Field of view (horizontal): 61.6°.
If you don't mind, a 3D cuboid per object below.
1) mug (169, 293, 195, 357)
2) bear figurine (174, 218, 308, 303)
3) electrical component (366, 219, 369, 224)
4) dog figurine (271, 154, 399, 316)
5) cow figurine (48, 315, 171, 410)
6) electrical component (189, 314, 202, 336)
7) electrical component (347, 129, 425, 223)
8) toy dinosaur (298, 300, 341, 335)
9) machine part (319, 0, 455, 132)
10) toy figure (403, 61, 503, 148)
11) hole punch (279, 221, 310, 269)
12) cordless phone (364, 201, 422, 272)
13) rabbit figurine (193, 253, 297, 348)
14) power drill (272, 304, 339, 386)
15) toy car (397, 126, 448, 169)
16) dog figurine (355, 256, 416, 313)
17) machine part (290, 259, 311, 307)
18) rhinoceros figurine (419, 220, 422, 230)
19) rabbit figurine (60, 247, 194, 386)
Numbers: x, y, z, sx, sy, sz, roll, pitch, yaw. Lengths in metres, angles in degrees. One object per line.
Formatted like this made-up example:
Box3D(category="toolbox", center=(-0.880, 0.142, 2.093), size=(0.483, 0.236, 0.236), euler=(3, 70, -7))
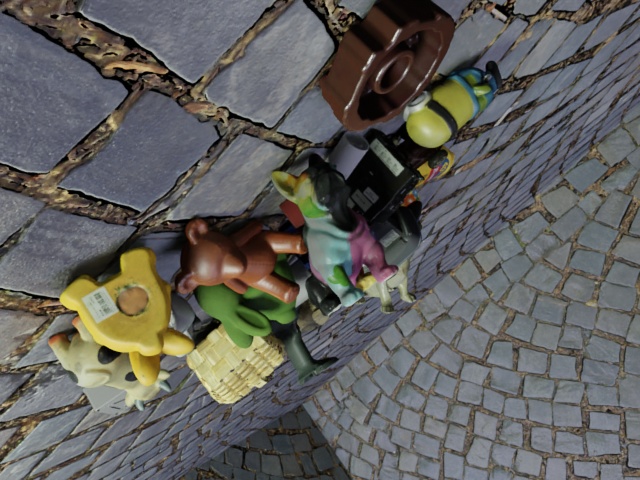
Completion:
Box3D(category="mug", center=(-0.233, 0.129, 0.841), size=(0.081, 0.109, 0.107), euler=(-46, 175, 8))
Box3D(category="bear figurine", center=(-0.113, 0.030, 0.792), size=(0.195, 0.132, 0.120), euler=(6, 98, -71))
Box3D(category="electrical component", center=(0.102, -0.088, 0.986), size=(0.048, 0.075, 0.119), euler=(-15, 156, -52))
Box3D(category="dog figurine", center=(0.008, -0.012, 0.785), size=(0.108, 0.219, 0.191), euler=(-27, 175, -25))
Box3D(category="cow figurine", center=(-0.300, 0.187, 0.808), size=(0.085, 0.127, 0.194), euler=(-35, 160, 0))
Box3D(category="electrical component", center=(-0.259, 0.151, 0.940), size=(0.102, 0.045, 0.078), euler=(-29, 132, -34))
Box3D(category="electrical component", center=(0.084, -0.094, 0.870), size=(0.134, 0.115, 0.058), euler=(-45, 157, 21))
Box3D(category="toy dinosaur", center=(-0.003, 0.158, 1.358), size=(0.471, 0.105, 0.198), euler=(-35, 172, 20))
Box3D(category="machine part", center=(0.083, -0.216, 0.663), size=(0.179, 0.056, 0.179), euler=(-35, 162, -14))
Box3D(category="toy figure", center=(0.216, -0.218, 0.859), size=(0.180, 0.089, 0.082), euler=(-30, 153, -15))
Box3D(category="hole punch", center=(-0.002, -0.003, 0.980), size=(0.142, 0.092, 0.115), euler=(-41, 166, -3))
Box3D(category="cordless phone", center=(0.127, -0.012, 1.003), size=(0.146, 0.088, 0.184), euler=(-43, -177, 29))
Box3D(category="rabbit figurine", center=(-0.134, 0.103, 0.924), size=(0.170, 0.159, 0.121), euler=(-2, 153, -37))
Box3D(category="power drill", center=(-0.050, 0.211, 1.215), size=(0.232, 0.207, 0.086), euler=(-44, 171, 30))
Box3D(category="toy car", center=(0.123, -0.121, 0.923), size=(0.202, 0.089, 0.053), euler=(-38, 162, 4))
Box3D(category="dog figurine", center=(0.127, 0.037, 1.147), size=(0.121, 0.173, 0.190), euler=(-25, 119, -48))
Box3D(category="machine part", center=(-0.053, 0.094, 1.092), size=(0.243, 0.079, 0.079), euler=(-39, 165, 35))
Box3D(category="rhinoceros figurine", center=(0.148, -0.003, 1.245), size=(0.190, 0.112, 0.073), euler=(-52, 144, 5))
Box3D(category="rabbit figurine", center=(-0.242, 0.102, 0.715), size=(0.122, 0.162, 0.173), euler=(-43, -176, -27))
